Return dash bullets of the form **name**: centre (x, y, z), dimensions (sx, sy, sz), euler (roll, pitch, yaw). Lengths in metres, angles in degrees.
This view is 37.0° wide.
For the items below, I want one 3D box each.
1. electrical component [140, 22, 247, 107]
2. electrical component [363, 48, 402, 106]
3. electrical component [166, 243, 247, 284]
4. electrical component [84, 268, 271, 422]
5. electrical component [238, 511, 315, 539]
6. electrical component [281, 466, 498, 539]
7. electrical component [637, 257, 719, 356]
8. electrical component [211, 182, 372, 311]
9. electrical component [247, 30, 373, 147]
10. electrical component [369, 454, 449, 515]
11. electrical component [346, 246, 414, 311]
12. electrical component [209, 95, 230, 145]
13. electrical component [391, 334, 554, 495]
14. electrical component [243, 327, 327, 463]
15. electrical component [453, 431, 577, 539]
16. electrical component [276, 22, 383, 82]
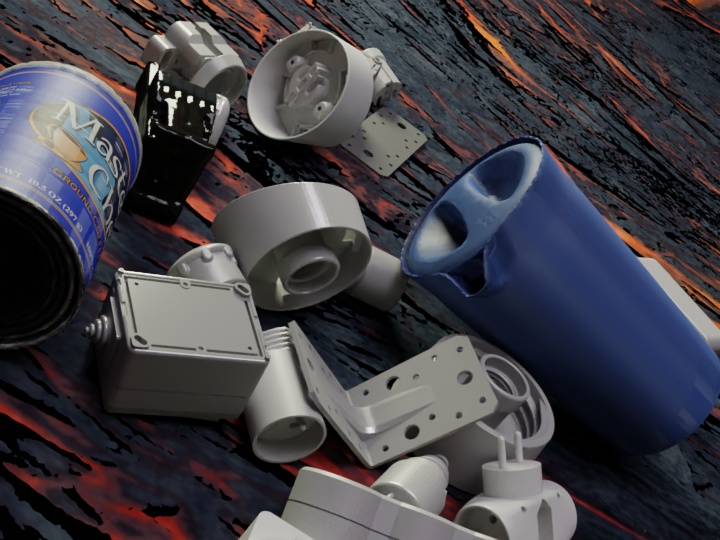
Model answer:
- **electrical component**: centre (-0.128, -0.161, 0.867), dimensions (0.057, 0.058, 0.078), euler (45, 30, 20)
- **electrical component**: centre (0.015, -0.193, 1.082), dimensions (0.040, 0.040, 0.046), euler (-7, 56, -51)
- **electrical component**: centre (-0.089, 0.018, 0.670), dimensions (0.048, 0.048, 0.062), euler (-8, 59, -51)
- **electrical component**: centre (-0.108, 0.044, 0.601), dimensions (0.096, 0.061, 0.061), euler (8, 40, -29)
- **electrical component**: centre (-0.046, 0.163, 0.497), dimensions (0.050, 0.055, 0.089), euler (33, 30, -6)
- **electrical component**: centre (0.019, 0.163, 0.568), dimensions (0.138, 0.052, 0.073), euler (23, 73, -6)
- **electrical component**: centre (0.254, 0.049, 0.952), dimensions (0.057, 0.078, 0.113), euler (2, 45, -50)
- **electrical component**: centre (-0.044, -0.019, 0.720), dimensions (0.099, 0.099, 0.064), euler (7, 47, -41)
- **electrical component**: centre (-0.040, -0.153, 0.912), dimensions (0.064, 0.099, 0.099), euler (11, 38, -48)
- **electrical component**: centre (0.032, 0.131, 0.640), dimensions (0.040, 0.040, 0.078), euler (42, 30, 10)
- **electrical component**: centre (0.000, 0.000, 0.791), dimensions (0.078, 0.040, 0.040), euler (26, 31, -18)
- **electrical component**: centre (-0.133, -0.118, 0.816), dimensions (0.062, 0.048, 0.048), euler (24, 31, -9)
- **electrical component**: centre (0.081, 0.091, 0.728), dimensions (0.108, 0.060, 0.108), euler (26, 31, -18)
- **electrical component**: centre (-0.051, 0.069, 0.638), dimensions (0.043, 0.043, 0.081), euler (15, 36, -33)
- **electrical component**: centre (0.095, 0.141, 0.665), dimensions (0.077, 0.043, 0.079), euler (-4, 90, -49)
- **electrical component**: centre (-0.038, -0.180, 0.992), dimensions (0.096, 0.061, 0.061), euler (28, 30, 1)
